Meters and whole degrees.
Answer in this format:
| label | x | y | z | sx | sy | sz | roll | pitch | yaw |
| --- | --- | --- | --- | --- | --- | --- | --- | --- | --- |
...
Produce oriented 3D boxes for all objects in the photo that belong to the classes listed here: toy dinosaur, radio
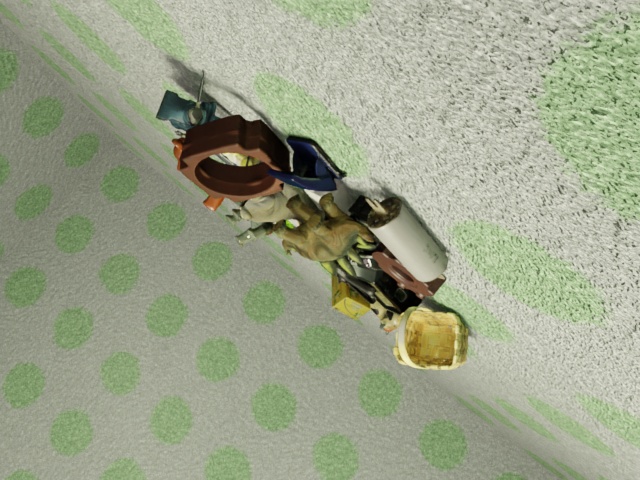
| label | x | y | z | sx | sy | sz | roll | pitch | yaw |
| --- | --- | --- | --- | --- | --- | --- | --- | --- | --- |
| toy dinosaur | -0.154 | -0.075 | 1.539 | 0.131 | 0.192 | 0.405 | 61 | 160 | -14 |
| radio | 0.175 | 0.121 | 1.498 | 0.229 | 0.073 | 0.131 | 44 | 169 | -28 |
| toy dinosaur | -0.005 | -0.001 | 1.179 | 0.198 | 0.105 | 0.472 | 43 | 163 | -23 |

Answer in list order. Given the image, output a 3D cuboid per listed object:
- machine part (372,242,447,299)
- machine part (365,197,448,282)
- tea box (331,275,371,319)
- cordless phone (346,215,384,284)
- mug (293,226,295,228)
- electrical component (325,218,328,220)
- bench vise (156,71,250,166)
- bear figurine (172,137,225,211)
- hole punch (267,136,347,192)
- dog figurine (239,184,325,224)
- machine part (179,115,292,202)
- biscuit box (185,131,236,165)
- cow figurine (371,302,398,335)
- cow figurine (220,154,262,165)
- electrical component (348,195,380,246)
| label | x | y | z | sx | sy | sz | roll | pitch | yaw |
| --- | --- | --- | --- | --- | --- | --- | --- | --- | --- |
| machine part | 0.197 | 0.062 | 1.215 | 0.179 | 0.056 | 0.179 | 38 | 169 | 9 |
| machine part | 0.165 | 0.002 | 0.999 | 0.243 | 0.079 | 0.079 | 45 | 168 | -29 |
| tea box | 0.089 | 0.136 | 1.580 | 0.098 | 0.068 | 0.170 | 28 | -142 | -28 |
| cordless phone | 0.086 | 0.010 | 1.326 | 0.147 | 0.089 | 0.184 | 12 | 143 | 51 |
| mug | -0.031 | -0.016 | 1.610 | 0.109 | 0.081 | 0.107 | 44 | 162 | 2 |
| electrical component | -0.003 | -0.004 | 1.422 | 0.134 | 0.058 | 0.114 | -6 | 143 | 20 |
| bench vise | -0.247 | -0.260 | 1.218 | 0.240 | 0.129 | 0.224 | 21 | 168 | -25 |
| bear figurine | -0.330 | -0.185 | 1.458 | 0.196 | 0.132 | 0.120 | 31 | -171 | -12 |
| hole punch | -0.029 | -0.134 | 1.067 | 0.115 | 0.092 | 0.142 | 41 | 167 | -34 |
| dog figurine | -0.086 | -0.067 | 1.305 | 0.190 | 0.172 | 0.121 | 42 | 158 | -15 |
| machine part | -0.178 | -0.170 | 1.146 | 0.202 | 0.087 | 0.200 | -12 | 152 | 21 |
| biscuit box | -0.289 | -0.275 | 1.431 | 0.203 | 0.059 | 0.063 | 38 | 172 | 0 |
| cow figurine | 0.193 | 0.204 | 1.654 | 0.195 | 0.127 | 0.085 | 34 | 172 | 36 |
| cow figurine | -0.206 | -0.224 | 1.359 | 0.167 | 0.068 | 0.098 | 36 | 176 | 19 |
| electrical component | 0.111 | -0.034 | 1.113 | 0.075 | 0.048 | 0.119 | 33 | 169 | 33 |
